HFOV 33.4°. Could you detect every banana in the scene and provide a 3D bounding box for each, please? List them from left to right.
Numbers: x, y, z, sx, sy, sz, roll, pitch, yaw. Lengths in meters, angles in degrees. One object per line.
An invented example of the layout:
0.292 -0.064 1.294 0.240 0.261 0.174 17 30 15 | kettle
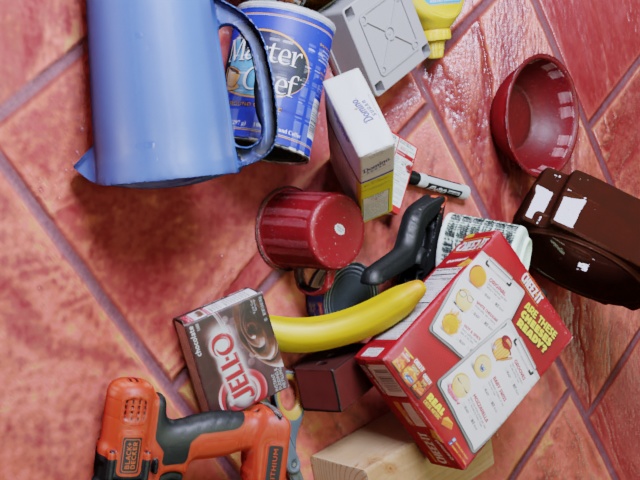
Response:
0.017 0.086 1.130 0.069 0.197 0.037 83 -3 -49 | banana

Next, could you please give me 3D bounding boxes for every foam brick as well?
0.017 0.150 1.170 0.078 0.053 0.051 -30 112 -54 | foam brick

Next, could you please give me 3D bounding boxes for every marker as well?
0.139 -0.069 1.301 0.120 0.020 0.020 12 85 -42 | marker

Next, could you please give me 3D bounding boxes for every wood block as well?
0.100 0.257 1.238 0.205 0.091 0.090 -22 107 -40 | wood block

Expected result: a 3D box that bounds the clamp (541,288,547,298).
0.179 0.087 1.308 0.171 0.120 0.039 -22 105 -13 | clamp

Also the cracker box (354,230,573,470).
0.160 0.119 1.182 0.213 0.072 0.164 -45 109 -26 | cracker box

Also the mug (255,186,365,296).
-0.007 0.001 1.129 0.093 0.082 0.117 -3 95 -42 | mug

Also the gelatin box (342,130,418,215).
0.070 -0.082 1.230 0.073 0.030 0.089 26 75 -39 | gelatin box

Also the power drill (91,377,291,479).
-0.126 0.225 1.025 0.187 0.057 0.184 5 97 -28 | power drill

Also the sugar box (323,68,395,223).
0.042 -0.093 1.102 0.048 0.176 0.093 -22 71 -8 | sugar box

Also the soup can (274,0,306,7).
-0.059 -0.272 1.049 0.102 0.069 0.068 17 80 -13 | soup can

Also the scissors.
-0.024 0.226 1.173 0.096 0.016 0.201 -50 123 -29 | scissors

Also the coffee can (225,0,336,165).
-0.047 -0.155 1.068 0.102 0.103 0.140 16 82 -42 | coffee can

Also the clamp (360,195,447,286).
0.105 0.033 1.246 0.164 0.036 0.209 76 32 -40 | clamp

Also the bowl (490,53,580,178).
0.271 -0.160 1.391 0.161 0.055 0.162 -3 95 -42 | bowl

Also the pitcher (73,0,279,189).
-0.138 -0.169 0.964 0.148 0.145 0.243 -9 96 -46 | pitcher

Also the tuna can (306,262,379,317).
0.025 0.066 1.196 0.085 0.034 0.086 -3 95 -42 | tuna can

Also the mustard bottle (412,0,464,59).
0.127 -0.309 1.247 0.096 0.058 0.191 -15 102 -40 | mustard bottle

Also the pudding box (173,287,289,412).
-0.089 0.115 1.080 0.089 0.039 0.113 -23 107 -25 | pudding box
